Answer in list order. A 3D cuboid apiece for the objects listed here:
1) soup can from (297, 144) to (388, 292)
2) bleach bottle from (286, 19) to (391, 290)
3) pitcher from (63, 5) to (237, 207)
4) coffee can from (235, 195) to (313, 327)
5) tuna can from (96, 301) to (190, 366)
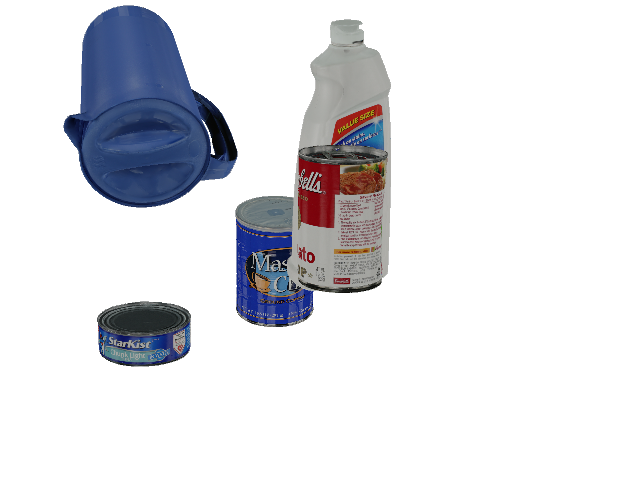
[{"bbox_3d":[0.016,-0.018,0.816,0.068,0.102,0.068,1,15,0],"label":"soup can"},{"bbox_3d":[0.017,-0.082,1.018,0.102,0.251,0.068,-9,24,-20],"label":"bleach bottle"},{"bbox_3d":[-0.190,-0.154,1.167,0.145,0.149,0.243,-23,40,4],"label":"pitcher"},{"bbox_3d":[-0.058,0.026,1.375,0.103,0.140,0.103,1,25,-1],"label":"coffee can"},{"bbox_3d":[-0.163,0.086,0.986,0.086,0.034,0.086,1,16,-1],"label":"tuna can"}]
